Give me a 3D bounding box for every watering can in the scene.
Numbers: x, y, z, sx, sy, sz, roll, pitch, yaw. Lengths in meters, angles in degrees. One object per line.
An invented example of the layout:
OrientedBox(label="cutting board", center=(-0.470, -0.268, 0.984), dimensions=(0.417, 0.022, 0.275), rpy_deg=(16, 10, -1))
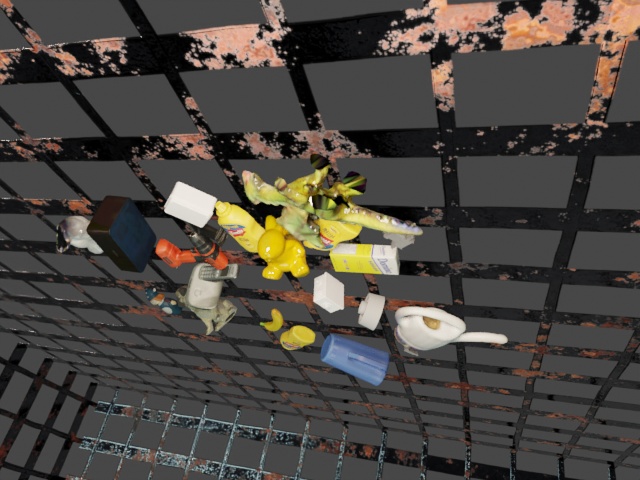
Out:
OrientedBox(label="watering can", center=(0.381, 0.288, 1.604), dimensions=(0.220, 0.347, 0.106), rpy_deg=(127, -20, -58))

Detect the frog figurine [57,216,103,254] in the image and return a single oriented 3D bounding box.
OrientedBox(label="frog figurine", center=(-0.706, -0.016, 1.565), dimensions=(0.160, 0.124, 0.135), rpy_deg=(-9, 158, -43))

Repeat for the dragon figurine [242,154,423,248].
OrientedBox(label="dragon figurine", center=(0.004, -0.058, 1.158), dimensions=(0.124, 0.410, 0.238), rpy_deg=(-61, 180, -29))
